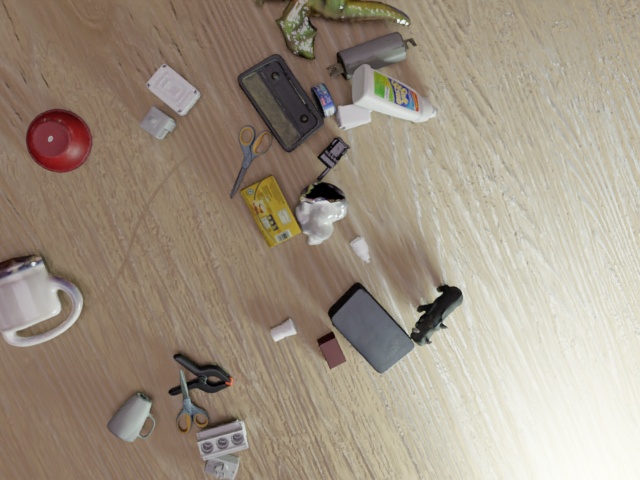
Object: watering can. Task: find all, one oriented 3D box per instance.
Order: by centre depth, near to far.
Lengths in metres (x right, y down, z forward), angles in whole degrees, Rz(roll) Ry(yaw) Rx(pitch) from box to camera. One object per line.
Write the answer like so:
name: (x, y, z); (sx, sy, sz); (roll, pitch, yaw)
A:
watering can: (-0.778, 0.168, 1.281); (0.348, 0.104, 0.223); (-20, 96, -5)

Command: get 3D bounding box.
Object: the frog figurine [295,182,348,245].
frog figurine: (0.004, -0.069, 1.366); (0.138, 0.125, 0.155); (-12, 133, -13)

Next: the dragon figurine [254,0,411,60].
dragon figurine: (0.005, -0.578, 1.320); (0.410, 0.123, 0.240); (33, 103, -4)
